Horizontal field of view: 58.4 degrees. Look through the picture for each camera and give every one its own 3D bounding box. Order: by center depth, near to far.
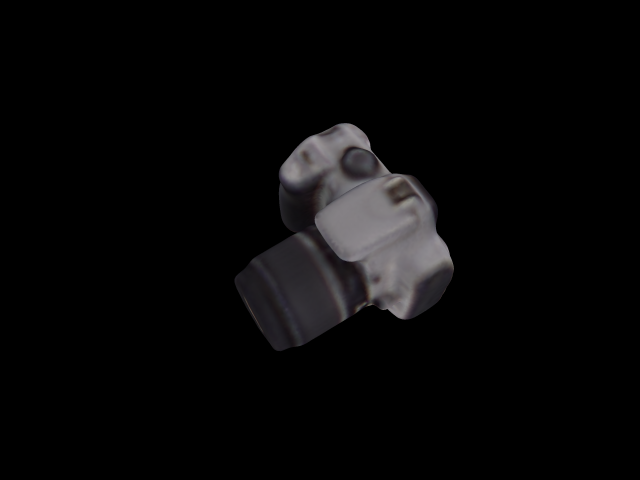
[{"bbox_3d":[0.004,0.001,0.400,0.137,0.101,0.143,-30,67,-14],"label":"camera"}]
